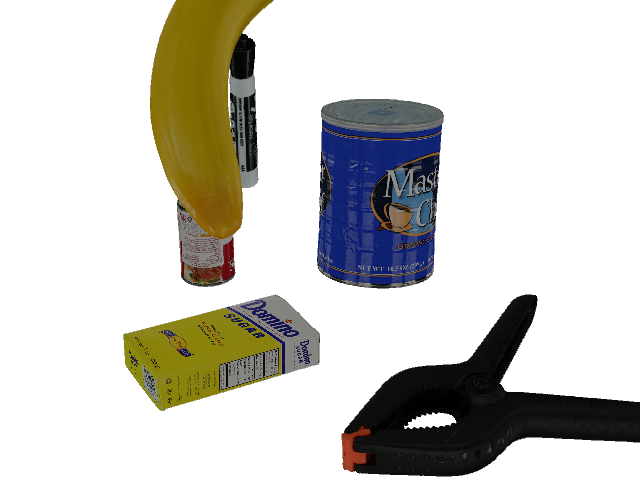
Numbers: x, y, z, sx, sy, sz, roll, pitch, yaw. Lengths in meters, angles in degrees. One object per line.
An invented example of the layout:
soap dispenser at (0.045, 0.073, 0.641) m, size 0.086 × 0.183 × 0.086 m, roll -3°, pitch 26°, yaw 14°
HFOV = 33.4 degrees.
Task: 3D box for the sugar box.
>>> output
sugar box at (-0.098, 0.108, 1.070) m, size 0.176 × 0.048 × 0.093 m, roll -16°, pitch 32°, yaw -26°

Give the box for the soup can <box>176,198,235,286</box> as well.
soup can at (-0.141, -0.004, 1.309) m, size 0.068 × 0.102 × 0.068 m, roll 0°, pitch 26°, yaw 0°

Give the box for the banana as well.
banana at (-0.048, -0.089, 0.529) m, size 0.069 × 0.197 × 0.037 m, roll 12°, pitch -35°, yaw 6°

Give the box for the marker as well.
marker at (-0.053, -0.088, 0.734) m, size 0.020 × 0.121 × 0.020 m, roll 1°, pitch 42°, yaw -1°

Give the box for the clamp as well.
clamp at (0.106, 0.102, 0.713) m, size 0.209 × 0.036 × 0.165 m, roll -13°, pitch 31°, yaw -15°

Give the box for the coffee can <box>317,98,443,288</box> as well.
coffee can at (0.050, -0.042, 0.912) m, size 0.103 × 0.140 × 0.103 m, roll 1°, pitch 19°, yaw -1°
